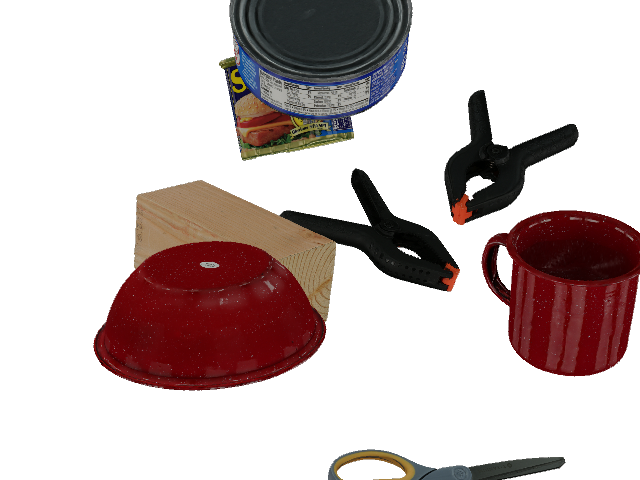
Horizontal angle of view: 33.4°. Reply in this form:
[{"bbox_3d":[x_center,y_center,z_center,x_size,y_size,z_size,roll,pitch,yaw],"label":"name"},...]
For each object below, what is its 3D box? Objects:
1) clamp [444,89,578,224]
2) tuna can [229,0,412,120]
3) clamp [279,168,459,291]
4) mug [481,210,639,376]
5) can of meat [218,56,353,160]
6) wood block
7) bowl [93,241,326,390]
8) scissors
[{"bbox_3d":[0.171,-0.088,1.087,0.120,0.039,0.171,29,55,29],"label":"clamp"},{"bbox_3d":[0.000,-0.100,0.511,0.086,0.086,0.034,0,-31,0],"label":"tuna can"},{"bbox_3d":[0.065,-0.003,1.248,0.210,0.036,0.164,38,43,26],"label":"clamp"},{"bbox_3d":[0.161,0.034,0.728,0.117,0.081,0.093,22,39,33],"label":"mug"},{"bbox_3d":[-0.027,-0.115,0.872,0.102,0.084,0.057,-9,4,33],"label":"can of meat"},{"bbox_3d":[-0.092,0.017,1.091,0.206,0.090,0.090,25,29,38],"label":"wood block"},{"bbox_3d":[-0.077,0.042,0.736,0.162,0.055,0.162,-1,21,0],"label":"bowl"},{"bbox_3d":[0.106,0.208,0.863,0.201,0.016,0.096,5,44,-3],"label":"scissors"}]
